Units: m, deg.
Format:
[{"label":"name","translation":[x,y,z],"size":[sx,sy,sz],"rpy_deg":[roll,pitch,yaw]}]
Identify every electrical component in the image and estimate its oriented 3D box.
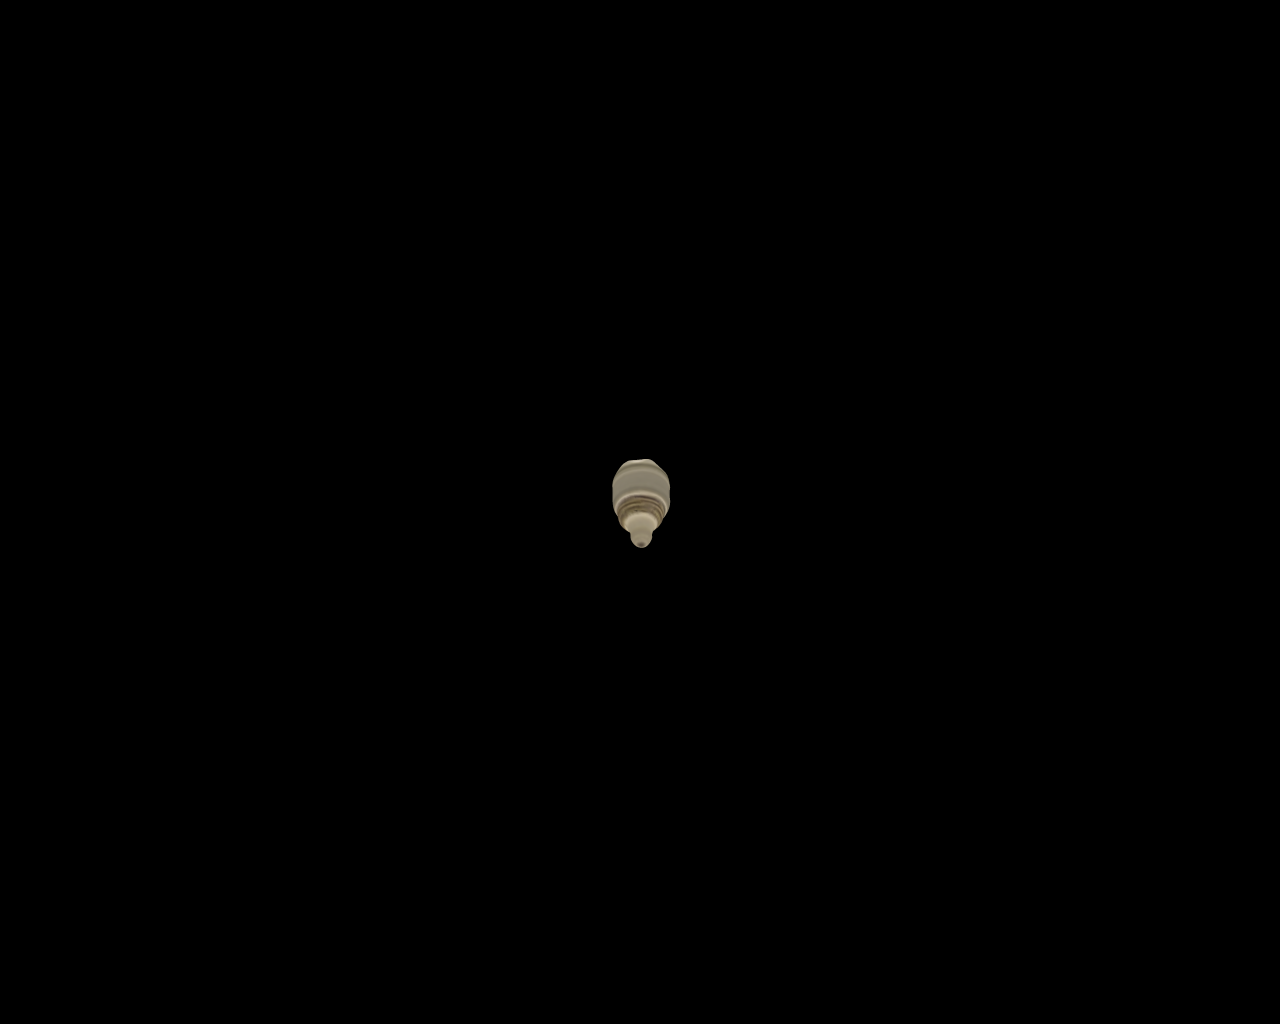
[{"label":"electrical component","translation":[0.001,-0.003,0.650],"size":[0.035,0.061,0.035],"rpy_deg":[0,-43,0]}]
